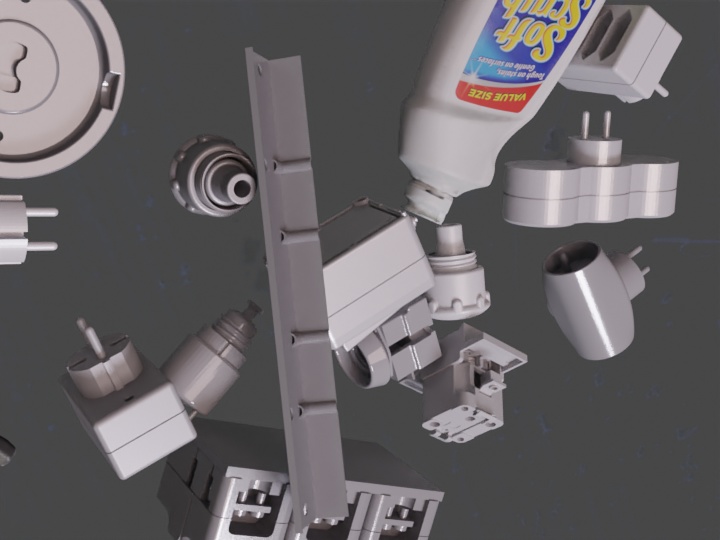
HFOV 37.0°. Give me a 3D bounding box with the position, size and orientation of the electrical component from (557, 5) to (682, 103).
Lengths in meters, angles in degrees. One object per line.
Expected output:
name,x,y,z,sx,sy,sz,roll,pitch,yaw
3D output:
electrical component,0.176,-0.137,0.719,0.076,0.083,0.047,30,87,-31

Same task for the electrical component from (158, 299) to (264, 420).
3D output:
electrical component,-0.088,0.051,0.648,0.078,0.040,0.040,-50,120,-10

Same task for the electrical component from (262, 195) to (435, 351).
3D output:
electrical component,0.000,0.000,0.669,0.096,0.062,0.061,-32,115,-16

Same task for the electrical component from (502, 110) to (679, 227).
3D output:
electrical component,0.162,-0.073,0.745,0.138,0.052,0.073,-6,105,-27

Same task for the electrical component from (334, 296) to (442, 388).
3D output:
electrical component,0.016,0.046,0.701,0.055,0.048,0.066,-29,115,-28

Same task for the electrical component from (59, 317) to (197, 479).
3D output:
electrical component,-0.138,0.061,0.598,0.047,0.083,0.075,-29,115,-19

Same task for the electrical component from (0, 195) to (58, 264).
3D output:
electrical component,-0.198,-0.021,0.566,0.077,0.047,0.065,-2,103,-28

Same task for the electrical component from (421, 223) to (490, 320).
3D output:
electrical component,0.061,0.001,0.715,0.048,0.048,0.062,-9,100,-26

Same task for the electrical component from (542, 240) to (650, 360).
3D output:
electrical component,0.178,0.012,0.780,0.079,0.044,0.077,-35,116,-17

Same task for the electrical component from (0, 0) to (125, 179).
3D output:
electrical component,-0.181,-0.104,0.547,0.108,0.060,0.108,-7,106,-26

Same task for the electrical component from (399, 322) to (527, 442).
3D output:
electrical component,0.068,0.077,0.715,0.042,0.081,0.063,28,48,-30

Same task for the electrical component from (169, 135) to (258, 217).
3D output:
electrical component,-0.079,-0.051,0.615,0.048,0.062,0.048,-7,106,-27

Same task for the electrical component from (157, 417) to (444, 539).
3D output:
electrical component,-0.039,0.143,0.668,0.150,0.089,0.061,13,96,-30
